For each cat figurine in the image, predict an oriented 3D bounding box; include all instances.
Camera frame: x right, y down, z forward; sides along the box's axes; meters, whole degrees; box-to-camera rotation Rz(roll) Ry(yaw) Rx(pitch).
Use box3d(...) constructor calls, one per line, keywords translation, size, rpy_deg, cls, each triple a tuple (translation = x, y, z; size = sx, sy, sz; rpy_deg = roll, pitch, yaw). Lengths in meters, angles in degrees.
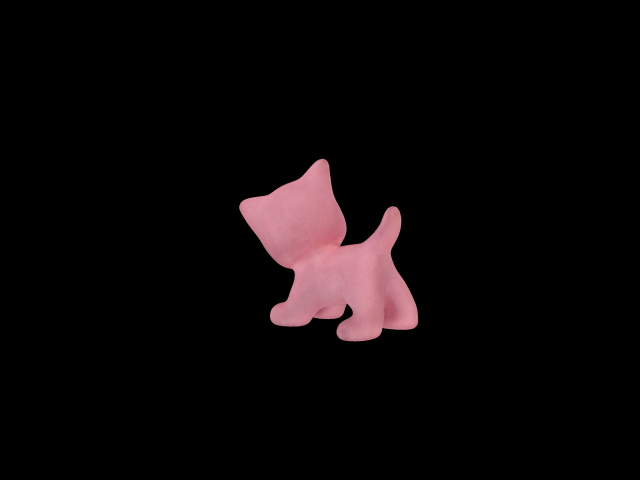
box3d(translation=(0.004, 0.001, 0.400), size=(0.127, 0.118, 0.067), rpy_deg=(4, 6, 39), cls="cat figurine")
